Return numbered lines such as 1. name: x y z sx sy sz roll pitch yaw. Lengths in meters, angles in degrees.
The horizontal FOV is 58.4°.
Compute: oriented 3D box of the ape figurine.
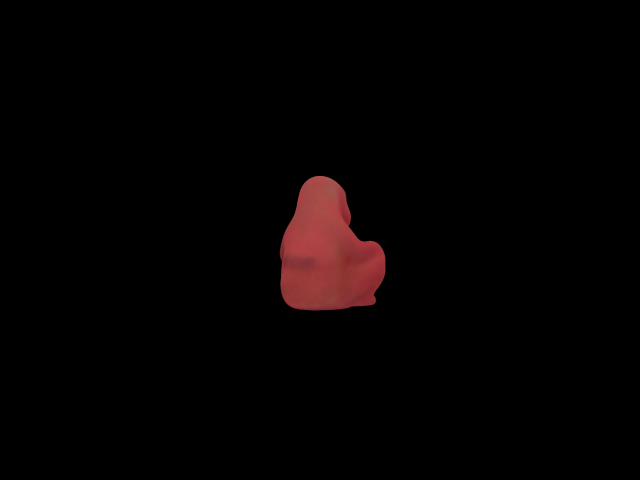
1. ape figurine: 0.004 0.001 0.400 0.077 0.092 0.076 0 0 40
